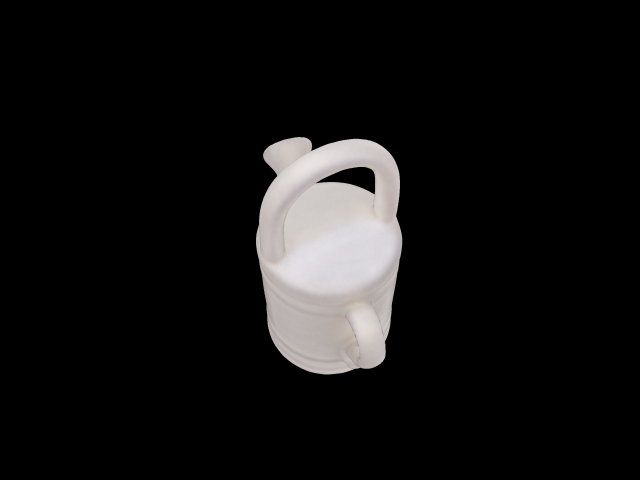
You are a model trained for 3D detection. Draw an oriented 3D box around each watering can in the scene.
[{"bbox_3d":[0.002,0.002,0.399,0.101,0.194,0.172,-36,61,-24],"label":"watering can"}]
